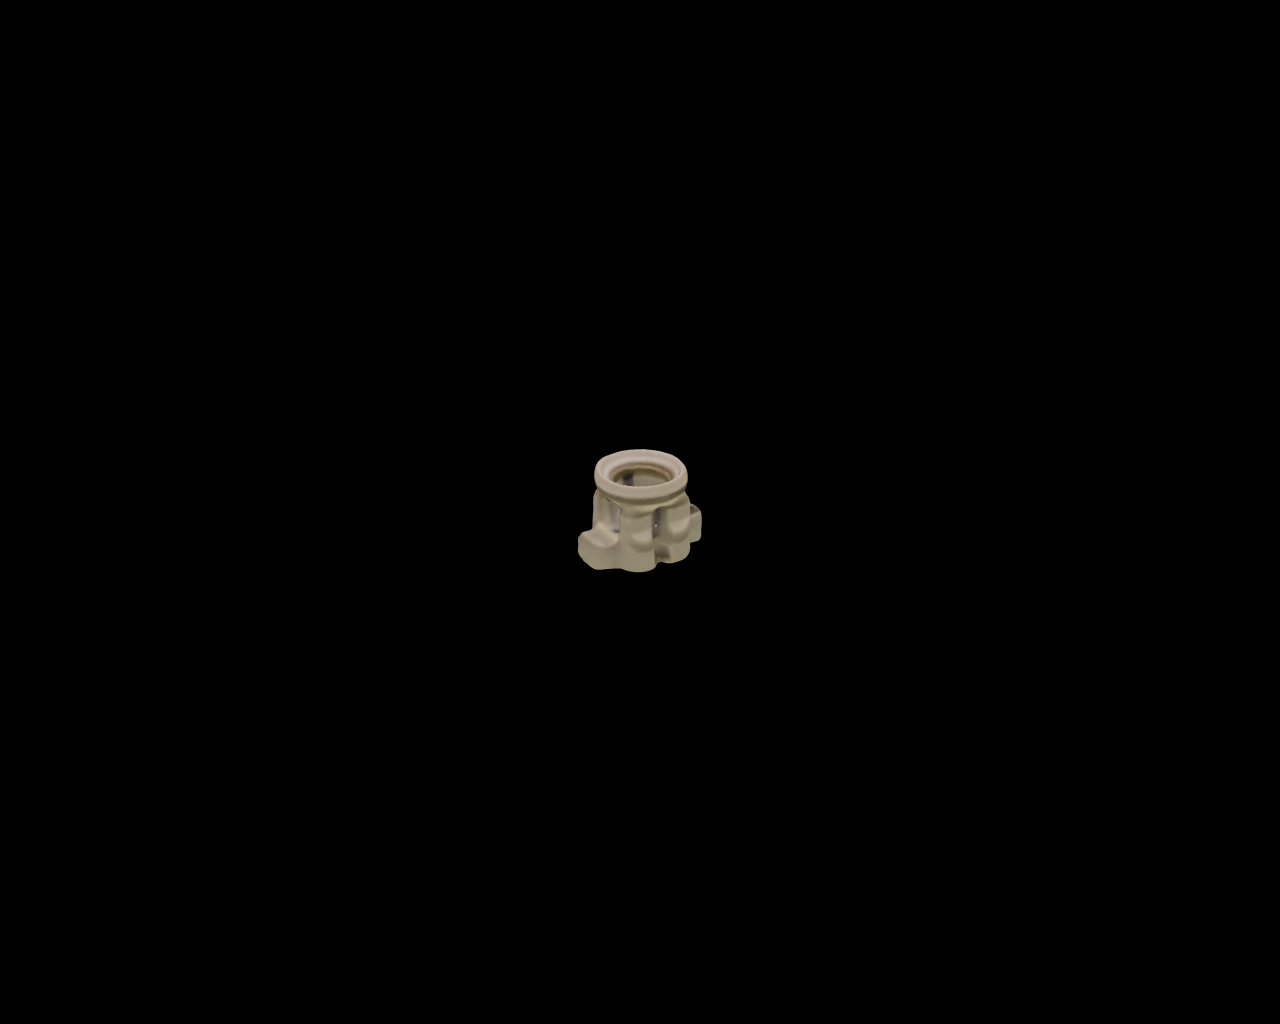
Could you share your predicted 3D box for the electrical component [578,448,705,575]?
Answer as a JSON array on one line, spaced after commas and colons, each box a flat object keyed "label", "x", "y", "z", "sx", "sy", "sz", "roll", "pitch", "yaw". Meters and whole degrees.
[{"label": "electrical component", "x": 0.001, "y": -0.003, "z": 0.650, "sx": 0.078, "sy": 0.056, "sz": 0.058, "roll": -16, "pitch": 32, "yaw": -27}]
